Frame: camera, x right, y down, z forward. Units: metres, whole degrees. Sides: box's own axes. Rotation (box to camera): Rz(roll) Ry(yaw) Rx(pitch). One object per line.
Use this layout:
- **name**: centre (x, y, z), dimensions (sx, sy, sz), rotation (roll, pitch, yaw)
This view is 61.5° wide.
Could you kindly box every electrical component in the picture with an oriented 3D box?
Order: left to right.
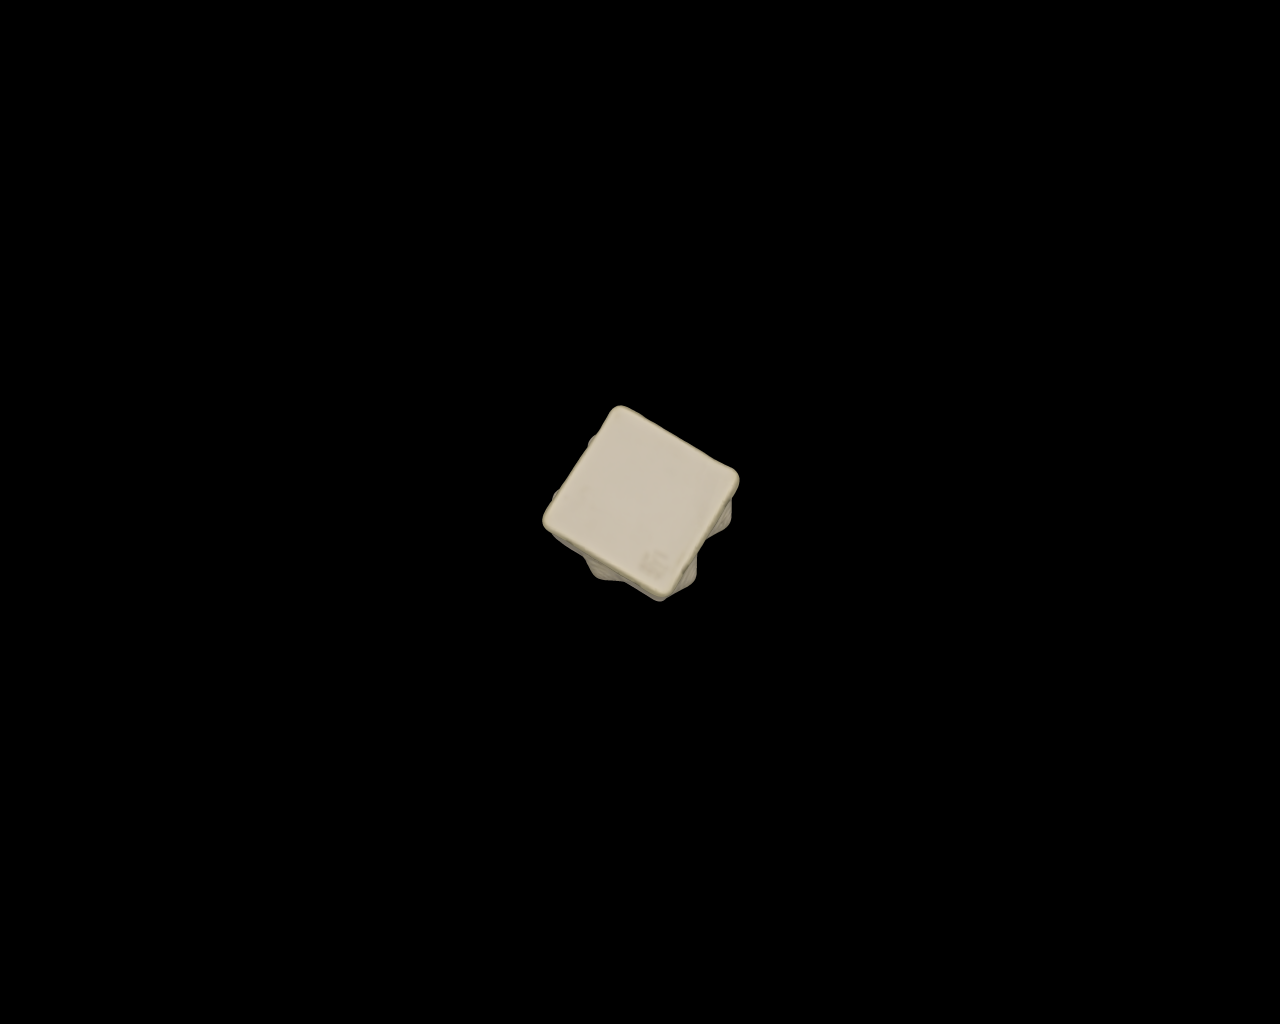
- **electrical component**: centre (0.001, -0.003, 0.650), dimensions (0.100, 0.100, 0.048), rotation (31, -11, 7)
